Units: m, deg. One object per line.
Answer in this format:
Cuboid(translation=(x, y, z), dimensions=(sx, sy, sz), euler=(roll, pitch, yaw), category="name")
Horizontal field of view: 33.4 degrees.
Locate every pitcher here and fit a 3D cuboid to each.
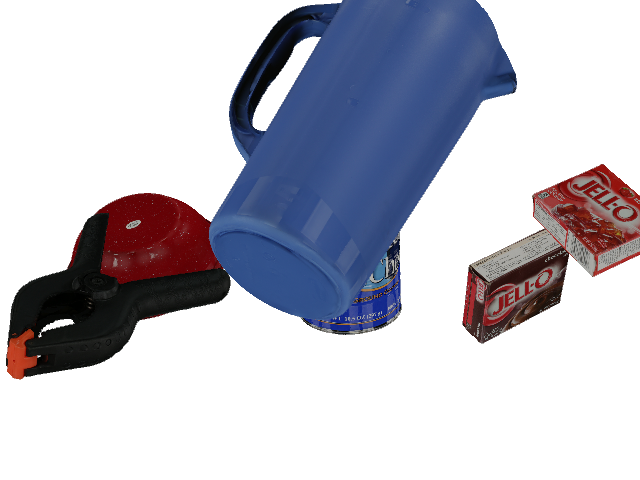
Cuboid(translation=(0.015, -0.071, 0.757), dimensions=(0.145, 0.242, 0.149), euler=(44, -30, -22), category="pitcher")

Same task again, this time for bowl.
Cuboid(translation=(-0.174, 0.003, 1.027), dimensions=(0.162, 0.055, 0.162), euler=(-6, 40, 5), category="bowl")

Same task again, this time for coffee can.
Cuboid(translation=(0.025, 0.003, 1.015), dimensions=(0.103, 0.140, 0.103), euler=(-2, 26, 1), category="coffee can")

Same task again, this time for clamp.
Cuboid(translation=(-0.156, 0.034, 0.720), dimensions=(0.120, 0.039, 0.171), euler=(25, 31, 28), category="clamp")

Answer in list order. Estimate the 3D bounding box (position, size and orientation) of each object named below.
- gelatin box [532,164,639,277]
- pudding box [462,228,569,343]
Cuboid(translation=(0.231, -0.019, 0.887), dimensions=(0.073, 0.030, 0.089), euler=(-23, 46, -14), category="gelatin box")
Cuboid(translation=(0.203, 0.046, 1.111), dimensions=(0.113, 0.090, 0.039), euler=(-26, 49, -24), category="pudding box")
